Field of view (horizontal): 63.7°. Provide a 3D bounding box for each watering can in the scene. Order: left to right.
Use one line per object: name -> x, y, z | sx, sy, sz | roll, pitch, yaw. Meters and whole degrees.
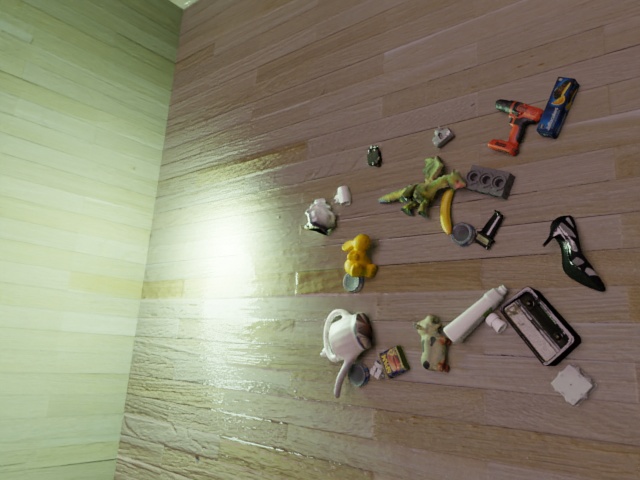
watering can -> 0.112, 0.427, 2.040 | 0.221, 0.103, 0.356 | -31, 51, 30

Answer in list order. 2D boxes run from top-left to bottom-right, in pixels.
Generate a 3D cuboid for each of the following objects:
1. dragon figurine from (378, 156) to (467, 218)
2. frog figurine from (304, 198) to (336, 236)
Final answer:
dragon figurine -> 0.401, -0.223, 2.026 | 0.245, 0.120, 0.413 | -55, 31, -10
frog figurine -> 0.007, -0.116, 2.310 | 0.137, 0.121, 0.161 | 12, 74, 10
